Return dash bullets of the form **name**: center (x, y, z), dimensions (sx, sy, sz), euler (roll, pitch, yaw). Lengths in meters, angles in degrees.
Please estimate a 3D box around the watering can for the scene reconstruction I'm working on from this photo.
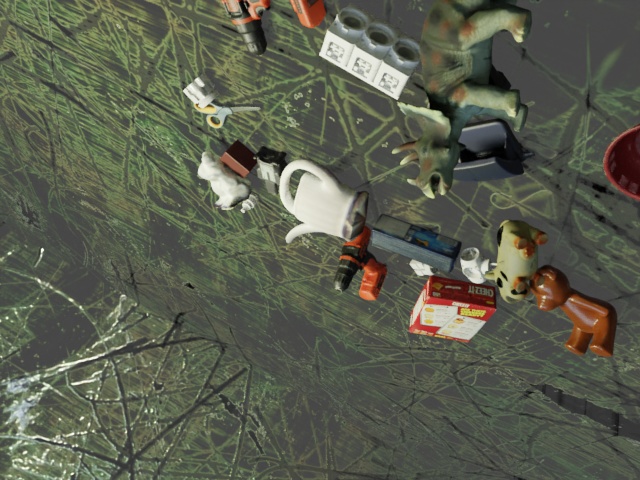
- **watering can**: center (0.004, -0.063, 1.261), dimensions (0.225, 0.106, 0.339), euler (24, -32, 12)

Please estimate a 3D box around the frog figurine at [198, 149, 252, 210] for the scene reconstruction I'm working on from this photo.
- **frog figurine**: center (-0.252, -0.168, 1.356), dimensions (0.123, 0.157, 0.139), euler (-18, 18, -8)
